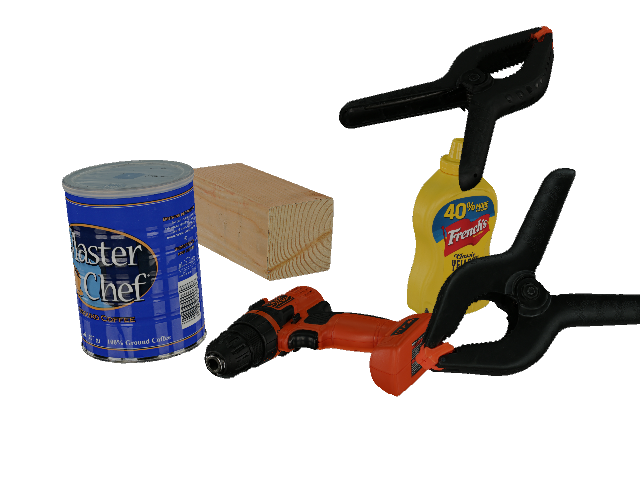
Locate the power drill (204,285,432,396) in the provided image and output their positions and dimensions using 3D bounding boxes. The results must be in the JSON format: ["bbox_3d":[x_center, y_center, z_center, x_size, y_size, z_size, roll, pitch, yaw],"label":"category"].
[{"bbox_3d":[0.004,0.098,1.031,0.188,0.057,0.184,10,22,28],"label":"power drill"}]

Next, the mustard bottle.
[{"bbox_3d":[0.144,-0.016,1.145,0.096,0.192,0.058,-8,22,-24],"label":"mustard bottle"}]

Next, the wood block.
[{"bbox_3d":[-0.081,-0.027,1.295,0.090,0.090,0.206,-9,20,-34],"label":"wood block"}]

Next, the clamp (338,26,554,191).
[{"bbox_3d":[0.144,-0.126,0.961,0.209,0.036,0.165,-32,46,-17],"label":"clamp"}]

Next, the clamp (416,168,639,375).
[{"bbox_3d":[0.144,0.042,0.701,0.171,0.120,0.039,-40,-15,-14],"label":"clamp"}]

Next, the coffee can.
[{"bbox_3d":[-0.148,0.014,0.857,0.103,0.140,0.103,-3,17,1],"label":"coffee can"}]
